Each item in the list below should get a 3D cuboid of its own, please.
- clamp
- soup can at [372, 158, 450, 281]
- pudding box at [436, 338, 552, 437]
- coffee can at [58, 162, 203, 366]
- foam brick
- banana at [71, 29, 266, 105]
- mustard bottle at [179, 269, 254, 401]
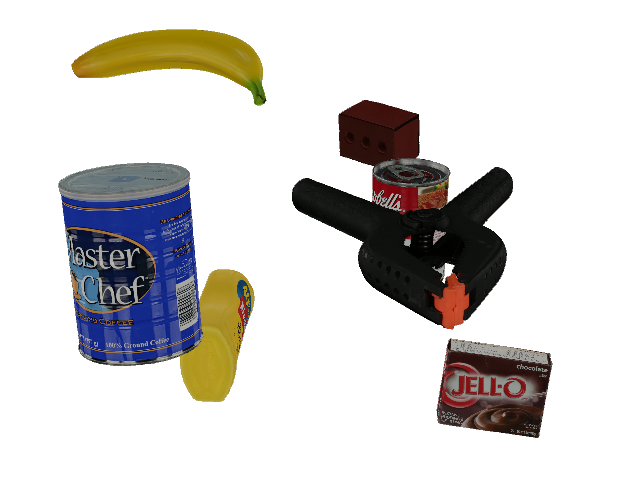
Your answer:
[{"bbox_3d":[0.059,-0.003,0.717,0.164,0.036,0.210,-2,24,3],"label":"clamp"},{"bbox_3d":[0.079,-0.014,0.946,0.068,0.102,0.068,0,23,0],"label":"soup can"},{"bbox_3d":[0.188,0.159,1.156,0.113,0.090,0.039,7,22,4],"label":"pudding box"},{"bbox_3d":[-0.151,0.017,0.859,0.103,0.140,0.103,-3,16,1],"label":"coffee can"},{"bbox_3d":[0.065,-0.117,1.185,0.078,0.053,0.051,20,37,34],"label":"foam brick"},{"bbox_3d":[-0.133,-0.169,0.991,0.198,0.037,0.069,9,45,18],"label":"banana"},{"bbox_3d":[-0.109,0.087,1.176,0.058,0.096,0.191,1,27,5],"label":"mustard bottle"}]
